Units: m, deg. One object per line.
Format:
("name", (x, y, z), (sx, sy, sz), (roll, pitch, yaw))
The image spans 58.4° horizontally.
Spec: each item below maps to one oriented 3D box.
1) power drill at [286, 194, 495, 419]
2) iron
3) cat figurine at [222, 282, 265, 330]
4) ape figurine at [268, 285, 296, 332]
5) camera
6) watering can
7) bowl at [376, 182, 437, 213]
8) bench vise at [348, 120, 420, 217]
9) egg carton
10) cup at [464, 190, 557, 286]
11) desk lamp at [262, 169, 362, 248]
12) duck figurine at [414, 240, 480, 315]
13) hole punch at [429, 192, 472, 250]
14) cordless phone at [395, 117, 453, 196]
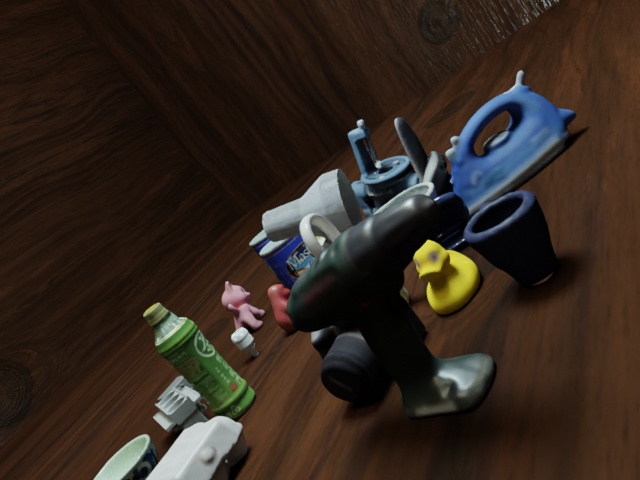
("power drill", (0.076, 0.074, 0.570), (0.229, 0.208, 0.076), (-27, 16, 44))
("iron", (0.298, -0.164, 0.979), (0.258, 0.141, 0.118), (-40, 12, -6))
("cat figurine", (-0.187, 0.150, 1.306), (0.067, 0.118, 0.127), (-37, 12, 5))
("ape figurine", (-0.063, 0.123, 1.098), (0.076, 0.092, 0.077), (-42, 12, -16))
("camera", (0.039, 0.132, 0.730), (0.143, 0.101, 0.137), (-28, 16, 42))
("watering can", (0.045, 0.035, 0.851), (0.173, 0.194, 0.101), (-37, 12, 6))
("bowl", (0.158, -0.029, 1.055), (0.167, 0.075, 0.167), (-36, 12, 9))
("bench vise", (0.112, -0.156, 1.322), (0.207, 0.220, 0.122), (-31, 14, 31))
("egg carton", (-0.165, 0.306, 0.762), (0.107, 0.069, 0.150), (-29, 15, 39))
("cup", (0.228, 0.001, 0.674), (0.091, 0.095, 0.117), (-36, 12, 9))
("desk lamp", (0.009, 0.004, 1.033), (0.203, 0.214, 0.118), (-34, 13, 20))
("duck figurine", (0.161, 0.037, 0.762), (0.077, 0.086, 0.105), (-30, 14, 35))
("hole punch", (0.187, -0.028, 0.924), (0.108, 0.091, 0.101), (-35, 12, 16))
("cordless phone", (0.198, -0.157, 1.147), (0.094, 0.185, 0.147), (-35, 12, 14))
